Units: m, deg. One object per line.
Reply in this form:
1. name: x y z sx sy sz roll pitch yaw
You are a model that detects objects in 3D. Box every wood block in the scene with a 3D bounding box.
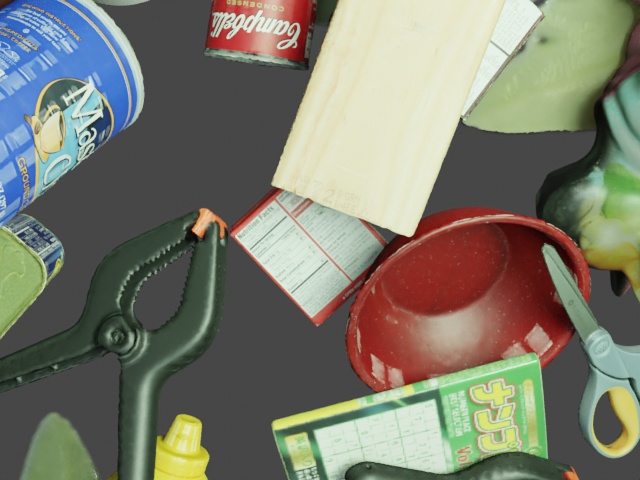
1. wood block: 0.049 -0.118 0.631 0.090 0.091 0.206 21 99 -3

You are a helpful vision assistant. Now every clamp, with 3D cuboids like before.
1. clamp: 0.095 0.176 0.723 0.171 0.039 0.120 -19 133 -3
2. clamp: -0.137 0.066 0.701 0.165 0.036 0.210 27 85 16

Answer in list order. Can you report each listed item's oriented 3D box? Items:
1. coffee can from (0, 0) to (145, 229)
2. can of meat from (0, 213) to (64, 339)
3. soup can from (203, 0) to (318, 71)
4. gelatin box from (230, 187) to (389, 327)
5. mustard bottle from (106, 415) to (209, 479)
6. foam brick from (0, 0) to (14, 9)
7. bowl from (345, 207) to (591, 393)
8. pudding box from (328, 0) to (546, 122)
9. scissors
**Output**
1. coffee can: -0.186 -0.074 0.626 0.103 0.103 0.140 48 51 -8
2. can of meat: -0.214 0.033 0.681 0.057 0.084 0.102 42 94 -7
3. soup can: -0.033 -0.162 0.671 0.068 0.068 0.102 8 97 -4
4. gelatin box: -0.005 0.001 0.714 0.073 0.030 0.089 -42 98 5
5. mustard bottle: -0.116 0.210 0.724 0.096 0.058 0.192 17 96 -4
6. foam brick: -0.223 -0.154 0.659 0.053 0.078 0.051 43 94 -5
7. bowl: 0.089 0.034 0.690 0.162 0.055 0.162 -7 129 -9
8. pudding box: 0.075 -0.145 0.693 0.113 0.039 0.090 37 97 -4
9. scissors: 0.198 0.063 0.700 0.096 0.016 0.202 -26 125 -12
